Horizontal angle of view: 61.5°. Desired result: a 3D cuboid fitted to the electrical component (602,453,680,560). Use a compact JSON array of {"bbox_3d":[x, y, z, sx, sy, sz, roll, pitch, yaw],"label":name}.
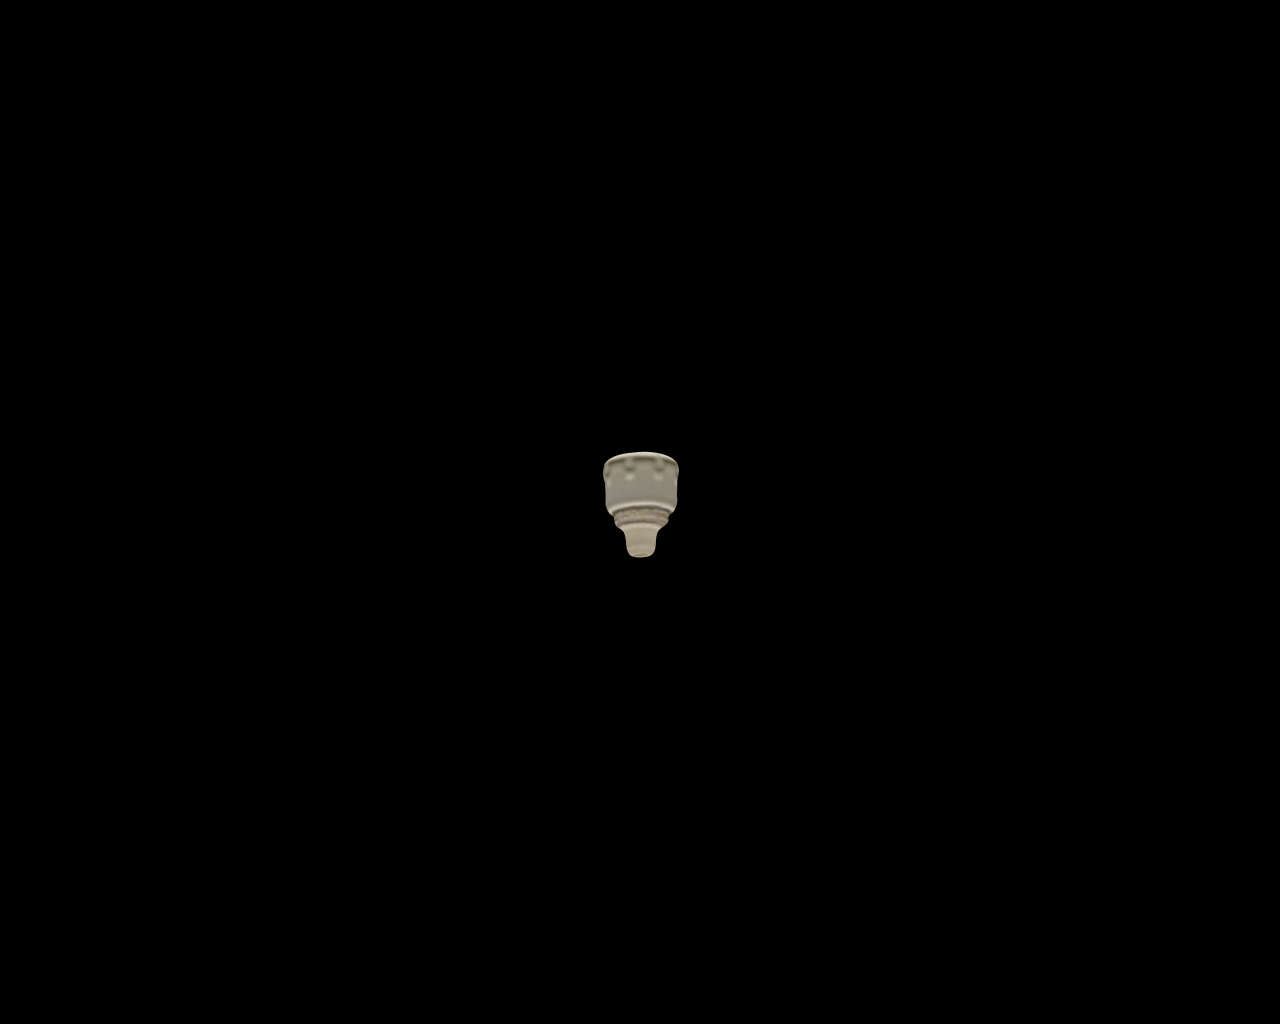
[{"bbox_3d":[0.001,-0.003,0.650,0.048,0.062,0.048,0,-14,0],"label":"electrical component"}]
